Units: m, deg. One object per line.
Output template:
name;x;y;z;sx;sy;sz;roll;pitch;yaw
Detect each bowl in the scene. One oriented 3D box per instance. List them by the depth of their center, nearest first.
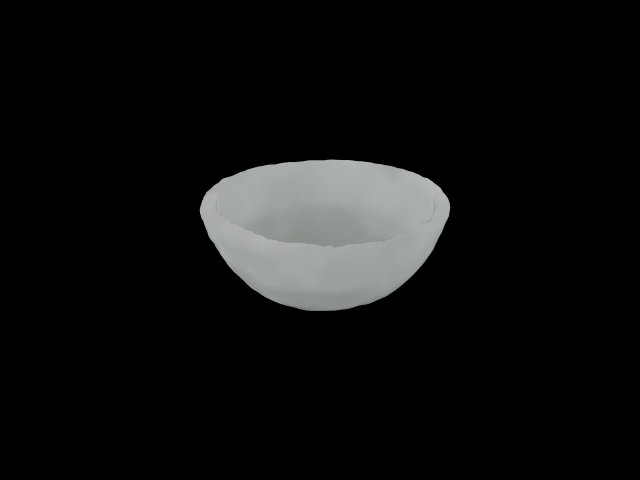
bowl;0.004;0.001;0.400;0.167;0.075;0.167;0;25;0
